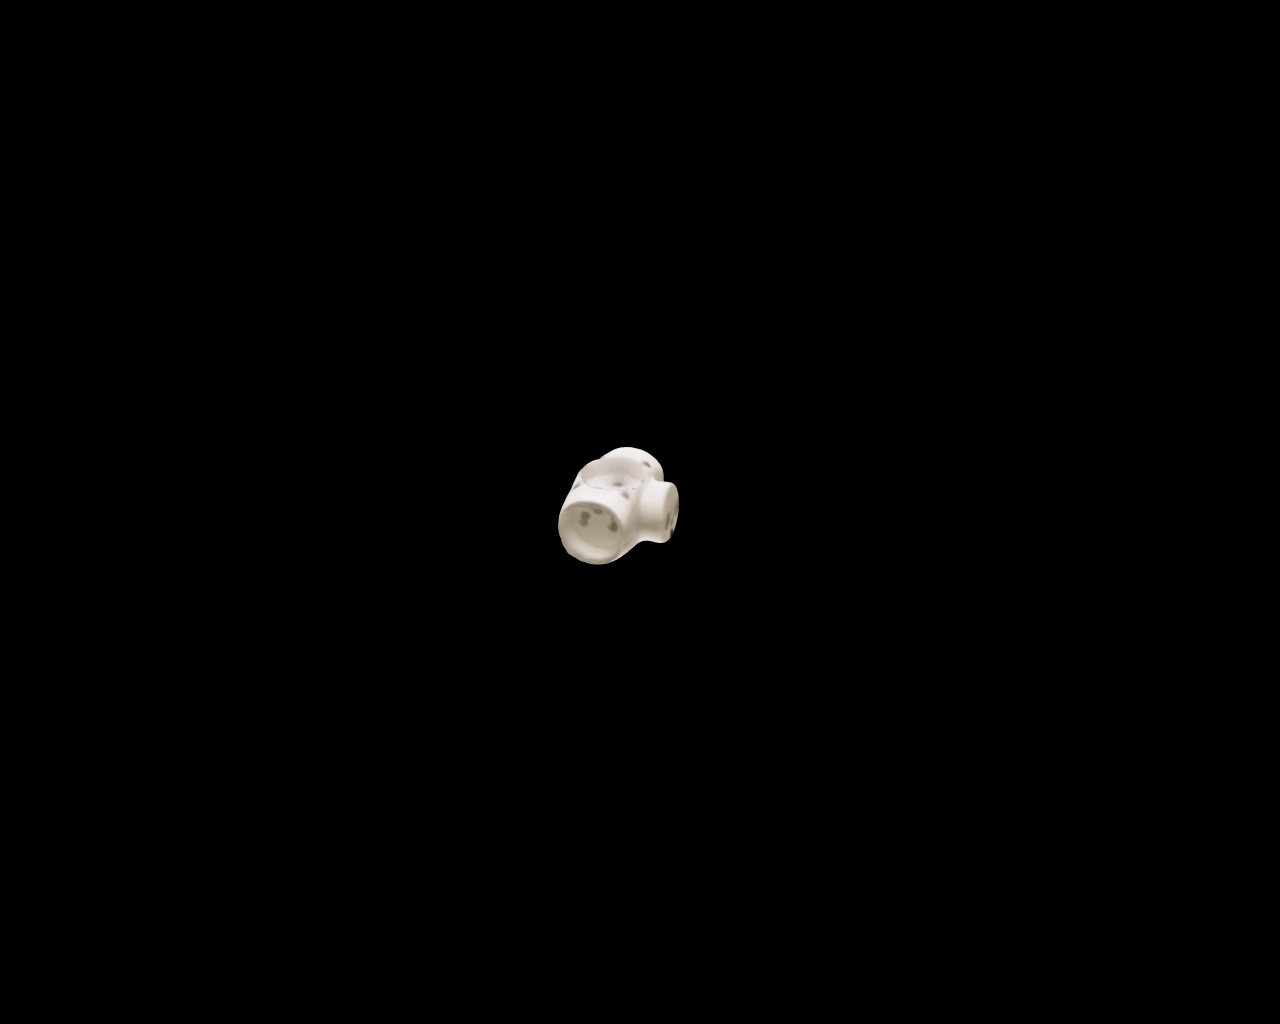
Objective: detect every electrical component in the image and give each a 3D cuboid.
[{"bbox_3d":[0.001,-0.003,0.650,0.079,0.044,0.077,9,30,17],"label":"electrical component"}]
